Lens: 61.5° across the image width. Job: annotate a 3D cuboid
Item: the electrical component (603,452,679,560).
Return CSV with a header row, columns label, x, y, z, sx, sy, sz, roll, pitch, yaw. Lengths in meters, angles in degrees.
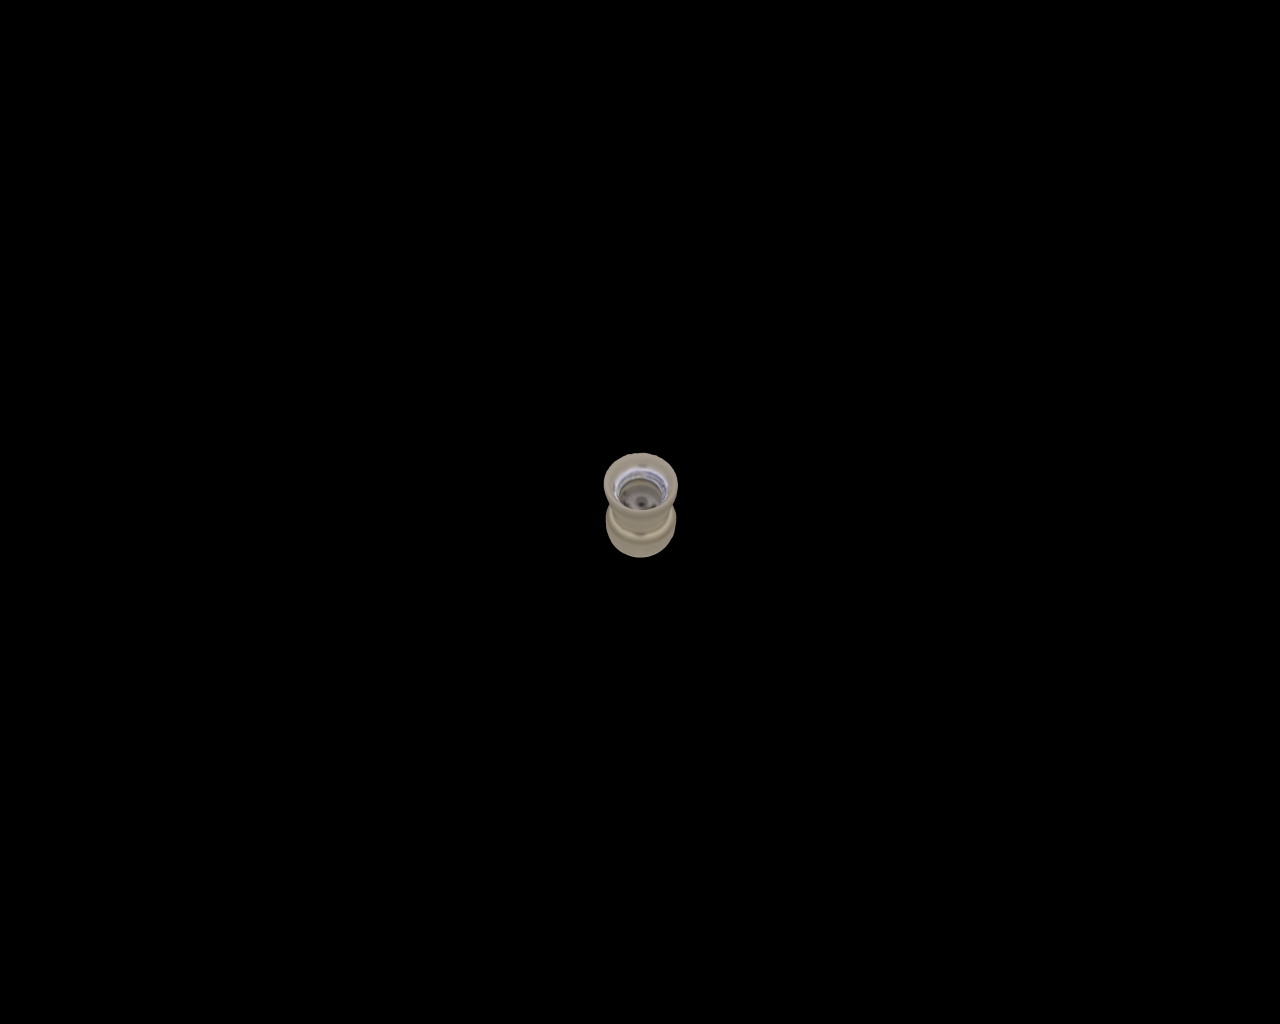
label,x,y,z,sx,sy,sz,roll,pitch,yaw
electrical component,0.001,-0.003,0.650,0.045,0.045,0.055,0,-34,0
